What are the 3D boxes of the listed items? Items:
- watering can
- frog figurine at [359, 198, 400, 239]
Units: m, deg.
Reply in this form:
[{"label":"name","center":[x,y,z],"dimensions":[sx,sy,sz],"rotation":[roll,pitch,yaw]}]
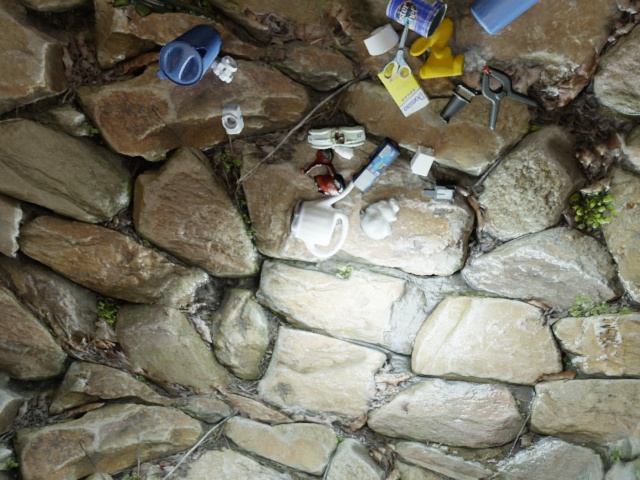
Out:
[{"label":"watering can","center":[0.006,-0.099,1.958],"dimensions":[0.224,0.106,0.342],"rotation":[15,111,1]},{"label":"frog figurine","center":[0.231,-0.079,1.922],"dimensions":[0.157,0.125,0.137],"rotation":[-26,99,37]}]
